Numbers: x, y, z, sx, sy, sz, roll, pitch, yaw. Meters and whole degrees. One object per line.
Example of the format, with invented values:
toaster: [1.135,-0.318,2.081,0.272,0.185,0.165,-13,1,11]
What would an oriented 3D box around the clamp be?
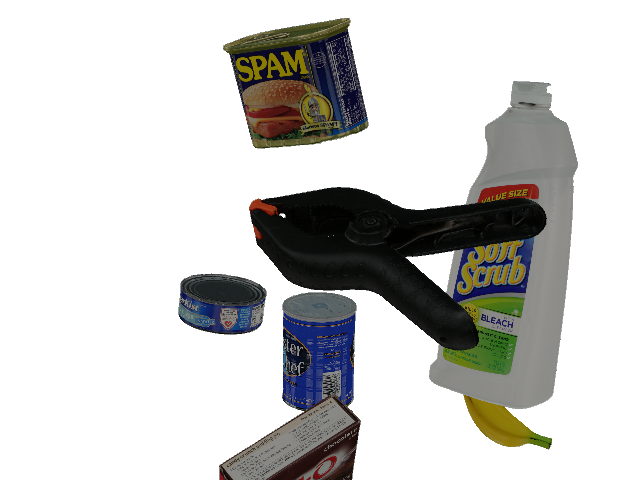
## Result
clamp: [0.032,0.010,0.599,0.172,0.039,0.120,4,32,21]

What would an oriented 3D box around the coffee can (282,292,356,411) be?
coffee can: [-0.002,0.155,1.491,0.103,0.140,0.103,1,17,0]

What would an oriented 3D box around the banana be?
banana: [0.196,0.179,1.213,0.069,0.037,0.198,10,25,-15]

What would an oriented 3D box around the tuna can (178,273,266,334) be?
tuna can: [-0.098,0.062,1.057,0.086,0.034,0.086,8,16,-2]

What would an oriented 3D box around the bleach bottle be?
bleach bottle: [0.148,0.000,0.848,0.103,0.251,0.067,13,15,40]

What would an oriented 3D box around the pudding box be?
pudding box: [-0.024,0.180,0.826,0.113,0.090,0.039,-31,57,-27]

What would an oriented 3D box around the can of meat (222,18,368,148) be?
can of meat: [-0.018,-0.120,0.825,0.102,0.084,0.057,0,22,38]
